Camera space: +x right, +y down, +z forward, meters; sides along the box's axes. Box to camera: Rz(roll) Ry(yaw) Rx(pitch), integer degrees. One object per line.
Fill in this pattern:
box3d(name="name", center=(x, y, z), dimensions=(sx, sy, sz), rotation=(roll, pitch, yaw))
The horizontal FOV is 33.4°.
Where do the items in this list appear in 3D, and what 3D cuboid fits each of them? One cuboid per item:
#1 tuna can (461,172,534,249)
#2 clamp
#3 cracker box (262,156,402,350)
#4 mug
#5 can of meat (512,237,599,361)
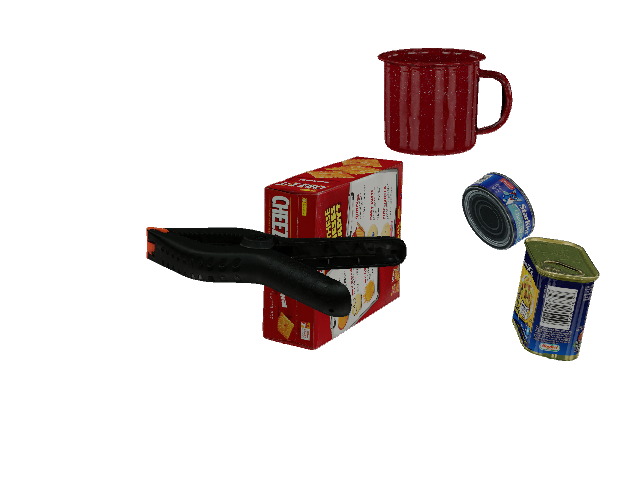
box3d(name="tuna can", center=(0.202, -0.033, 1.220), dimensions=(0.033, 0.086, 0.086), rotation=(-32, 14, -24))
box3d(name="clamp", center=(-0.046, 0.017, 0.844), dimensions=(0.210, 0.036, 0.164), rotation=(6, 15, 12))
box3d(name="cracker box", center=(0.016, 0.006, 1.150), dimensions=(0.072, 0.164, 0.213), rotation=(8, 16, 27))
box3d(name="mug", center=(0.108, -0.121, 0.933), dimensions=(0.117, 0.081, 0.093), rotation=(3, 18, 11))
box3d(name="can of meat", center=(0.215, 0.053, 0.989), dimensions=(0.057, 0.084, 0.102), rotation=(7, 18, -1))
